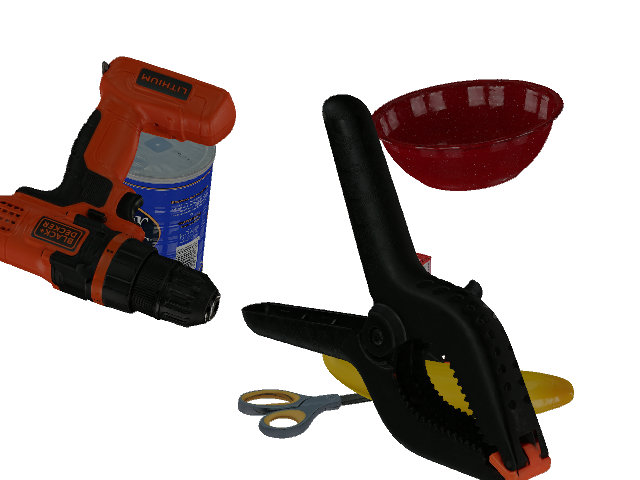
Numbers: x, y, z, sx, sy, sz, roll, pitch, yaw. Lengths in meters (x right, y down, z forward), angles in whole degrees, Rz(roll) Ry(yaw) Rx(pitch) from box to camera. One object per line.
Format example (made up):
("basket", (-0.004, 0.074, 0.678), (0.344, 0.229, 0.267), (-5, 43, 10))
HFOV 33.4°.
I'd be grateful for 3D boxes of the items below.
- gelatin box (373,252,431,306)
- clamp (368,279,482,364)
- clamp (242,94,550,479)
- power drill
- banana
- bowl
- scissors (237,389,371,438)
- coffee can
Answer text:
("gelatin box", (0.103, 0.055, 1.354), (0.073, 0.089, 0.030), (16, 33, 33))
("clamp", (0.125, 0.085, 1.078), (0.120, 0.039, 0.171), (-7, 34, -9))
("clamp", (0.041, 0.035, 0.547), (0.036, 0.165, 0.210), (-13, 42, -39))
("power drill", (-0.131, -0.038, 0.776), (0.184, 0.187, 0.057), (20, -31, 8))
("banana", (0.074, 0.094, 0.750), (0.198, 0.037, 0.069), (13, 35, 32))
("bowl", (0.124, -0.085, 0.898), (0.162, 0.055, 0.162), (-9, 25, 4))
("scissors", (0.009, 0.192, 1.201), (0.201, 0.016, 0.096), (2, 23, -10))
("coffee can", (-0.153, -0.032, 0.980), (0.102, 0.140, 0.103), (7, 39, -5))
